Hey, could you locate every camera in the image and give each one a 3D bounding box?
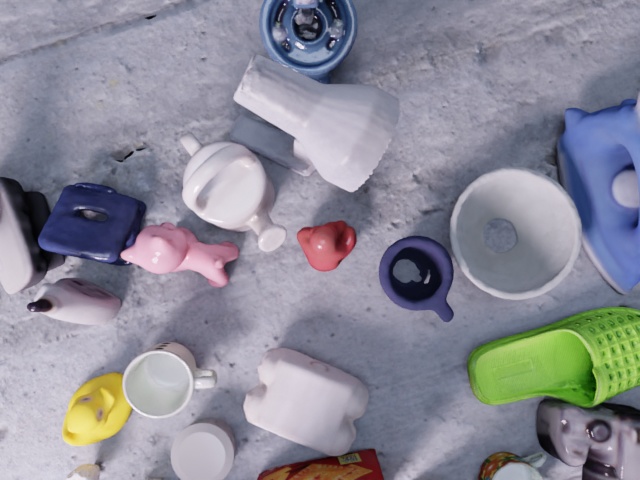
[{"bbox_3d":[0.356,0.278,0.717,0.143,0.101,0.137,6,87,1],"label":"camera"}]

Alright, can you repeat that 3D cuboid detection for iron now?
[{"bbox_3d":[0.390,-0.057,0.717,0.118,0.141,0.258,-10,87,0],"label":"iron"}]

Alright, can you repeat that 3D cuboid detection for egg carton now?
[{"bbox_3d":[-0.017,0.207,0.738,0.150,0.069,0.107,21,87,1],"label":"egg carton"}]

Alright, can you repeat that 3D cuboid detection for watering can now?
[{"bbox_3d":[-0.106,-0.063,0.692,0.173,0.194,0.101,27,87,2],"label":"watering can"}]

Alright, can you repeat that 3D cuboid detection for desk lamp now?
[{"bbox_3d":[-0.017,-0.140,0.686,0.203,0.213,0.118,24,87,2],"label":"desk lamp"}]

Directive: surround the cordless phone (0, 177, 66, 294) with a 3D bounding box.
[{"bbox_3d":[-0.404,-0.009,0.694,0.094,0.185,0.147,-25,87,-1],"label":"cordless phone"}]

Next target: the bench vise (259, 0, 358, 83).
[{"bbox_3d":[-0.028,-0.302,0.693,0.121,0.219,0.207,-21,87,-1],"label":"bench vise"}]

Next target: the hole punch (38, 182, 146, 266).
[{"bbox_3d":[-0.293,-0.023,0.742,0.108,0.091,0.101,11,87,1],"label":"hole punch"}]

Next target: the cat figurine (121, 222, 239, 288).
[{"bbox_3d":[-0.176,0.017,0.726,0.127,0.117,0.067,15,87,1],"label":"cat figurine"}]

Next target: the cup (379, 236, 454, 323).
[{"bbox_3d":[0.126,0.053,0.734,0.092,0.095,0.118,-37,87,-2],"label":"cup"}]

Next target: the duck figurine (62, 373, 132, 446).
[{"bbox_3d":[-0.292,0.222,0.730,0.077,0.086,0.104,43,88,3],"label":"duck figurine"}]

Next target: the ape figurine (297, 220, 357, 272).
[{"bbox_3d":[0.007,0.003,0.739,0.078,0.092,0.076,19,87,2],"label":"ape figurine"}]

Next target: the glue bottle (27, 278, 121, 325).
[{"bbox_3d":[-0.307,0.076,0.695,0.078,0.173,0.037,29,87,2],"label":"glue bottle"}]

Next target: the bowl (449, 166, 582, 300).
[{"bbox_3d":[0.245,-0.007,0.747,0.167,0.074,0.167,0,87,0],"label":"bowl"}]
